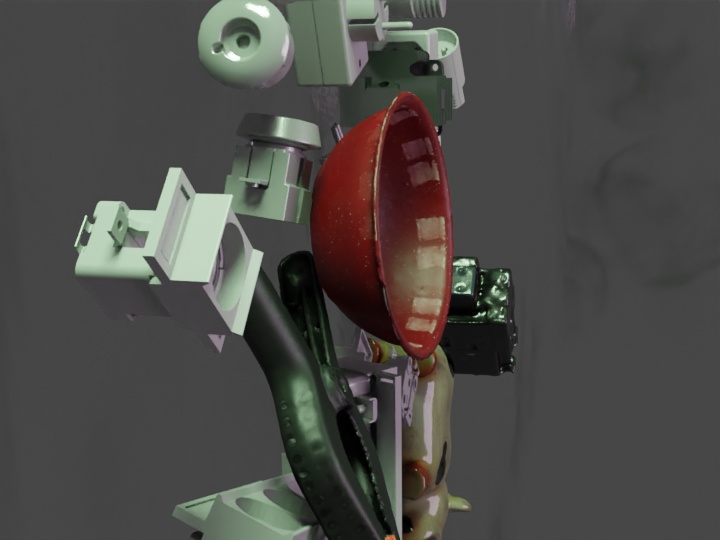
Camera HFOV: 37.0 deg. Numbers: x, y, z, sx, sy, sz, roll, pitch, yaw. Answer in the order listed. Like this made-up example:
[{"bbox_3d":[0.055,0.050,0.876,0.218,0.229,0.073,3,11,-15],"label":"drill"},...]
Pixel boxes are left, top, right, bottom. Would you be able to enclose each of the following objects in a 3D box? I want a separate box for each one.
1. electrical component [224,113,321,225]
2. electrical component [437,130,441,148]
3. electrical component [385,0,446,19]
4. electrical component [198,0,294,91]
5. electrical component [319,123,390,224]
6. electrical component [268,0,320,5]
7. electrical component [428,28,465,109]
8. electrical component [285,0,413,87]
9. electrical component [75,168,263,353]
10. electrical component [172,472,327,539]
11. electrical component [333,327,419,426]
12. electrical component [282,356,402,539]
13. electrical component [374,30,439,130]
[{"bbox_3d":[-0.048,-0.056,0.600,0.066,0.048,0.055,4,96,-75],"label":"electrical component"},{"bbox_3d":[0.045,-0.098,0.936,0.043,0.043,0.062,75,24,-46],"label":"electrical component"},{"bbox_3d":[0.032,-0.209,0.802,0.043,0.081,0.043,2,90,-75],"label":"electrical component"},{"bbox_3d":[-0.055,-0.116,0.569,0.062,0.048,0.048,-8,100,-81],"label":"electrical component"},{"bbox_3d":[-0.005,-0.064,0.751,0.077,0.043,0.079,-77,148,-75],"label":"electrical component"},{"bbox_3d":[-0.047,-0.180,0.573,0.080,0.051,0.080,2,90,-75],"label":"electrical component"},{"bbox_3d":[0.080,-0.190,1.047,0.081,0.043,0.043,71,26,-52],"label":"electrical component"},{"bbox_3d":[-0.004,-0.164,0.686,0.047,0.076,0.083,-65,153,-55],"label":"electrical component"},{"bbox_3d":[-0.080,-0.003,0.452,0.081,0.064,0.042,68,29,-55],"label":"electrical component"},{"bbox_3d":[-0.048,0.153,0.585,0.063,0.079,0.121,-66,164,2],"label":"electrical component"},{"bbox_3d":[0.009,0.087,0.789,0.042,0.064,0.081,68,28,-54],"label":"electrical component"},{"bbox_3d":[-0.012,0.124,0.702,0.063,0.079,0.121,-9,103,-44],"label":"electrical component"},{"bbox_3d":[0.044,-0.161,0.916,0.076,0.047,0.083,-42,132,-69],"label":"electrical component"}]
